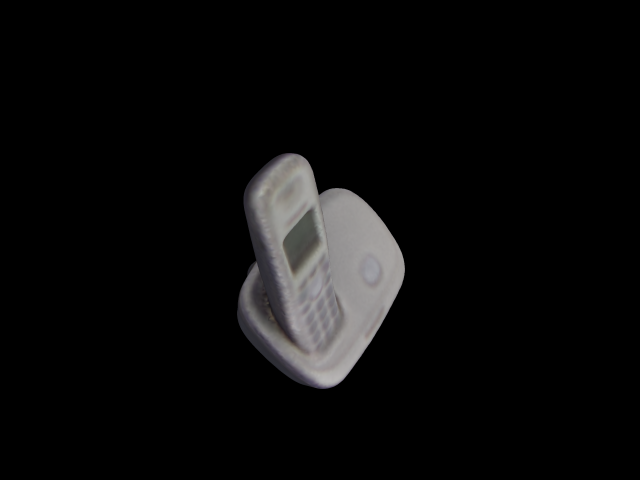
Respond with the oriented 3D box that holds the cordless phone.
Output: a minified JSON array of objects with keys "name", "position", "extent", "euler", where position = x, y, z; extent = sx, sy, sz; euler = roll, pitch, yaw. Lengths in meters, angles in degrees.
[{"name":"cordless phone","position":[0.004,0.001,0.400],"extent":[0.094,0.185,0.148],"euler":[22,52,18]}]
